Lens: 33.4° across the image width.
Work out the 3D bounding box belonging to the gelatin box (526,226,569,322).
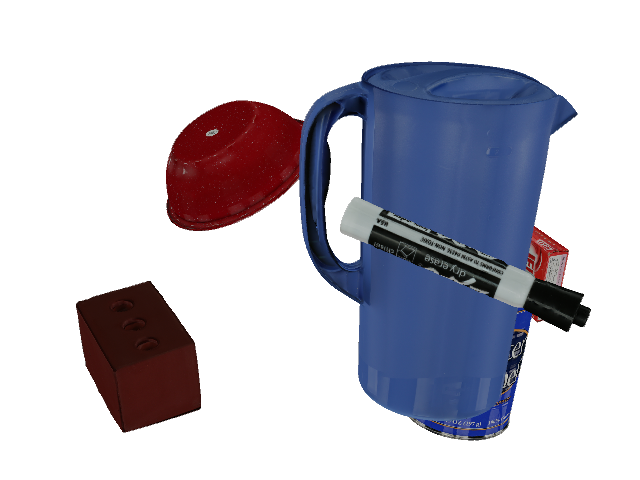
[{"bbox_3d":[0.237,0.034,1.190,0.030,0.089,0.073,-9,30,-23],"label":"gelatin box"}]

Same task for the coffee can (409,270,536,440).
[{"bbox_3d":[0.134,0.094,0.968,0.103,0.140,0.103,6,22,-3],"label":"coffee can"}]

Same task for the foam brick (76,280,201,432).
[{"bbox_3d":[-0.114,0.072,0.666,0.052,0.051,0.078,-16,36,-24],"label":"foam brick"}]

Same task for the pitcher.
[{"bbox_3d":[0.077,0.000,0.754,0.149,0.243,0.144,17,24,32],"label":"pitcher"}]

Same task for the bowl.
[{"bbox_3d":[-0.088,-0.083,1.007,0.162,0.055,0.162,-21,35,15],"label":"bowl"}]

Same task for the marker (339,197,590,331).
[{"bbox_3d":[0.067,0.011,0.495,0.121,0.020,0.020,24,6,13],"label":"marker"}]
